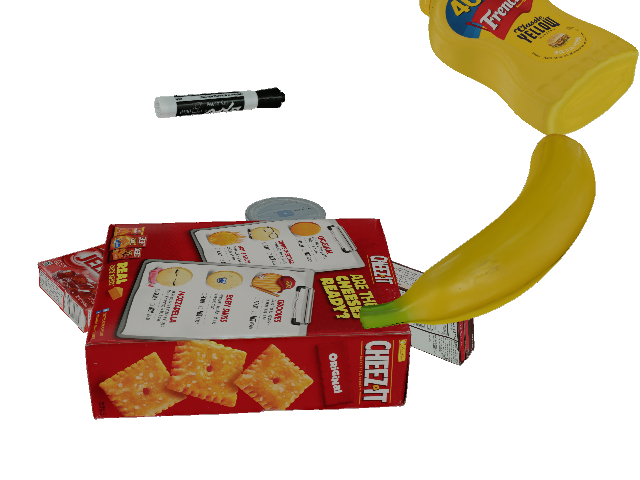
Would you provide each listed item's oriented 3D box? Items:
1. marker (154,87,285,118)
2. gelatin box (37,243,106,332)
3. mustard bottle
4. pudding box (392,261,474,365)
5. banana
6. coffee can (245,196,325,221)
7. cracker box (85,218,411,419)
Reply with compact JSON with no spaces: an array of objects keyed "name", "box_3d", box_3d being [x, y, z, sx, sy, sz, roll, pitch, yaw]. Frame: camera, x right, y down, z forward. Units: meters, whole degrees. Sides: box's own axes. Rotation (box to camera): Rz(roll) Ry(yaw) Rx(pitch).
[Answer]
[{"name":"marker","box_3d":[-0.089,-0.124,0.961,0.121,0.020,0.020,-8,3,-23]},{"name":"gelatin box","box_3d":[-0.207,0.041,0.981,0.073,0.030,0.089,-18,40,-36]},{"name":"mustard bottle","box_3d":[0.141,-0.158,0.820,0.096,0.058,0.192,-34,54,-20]},{"name":"pudding box","box_3d":[0.114,0.079,1.183,0.114,0.090,0.039,19,46,29]},{"name":"banana","box_3d":[0.101,-0.010,0.554,0.070,0.037,0.197,16,39,36]},{"name":"coffee can","box_3d":[-0.046,0.027,1.383,0.103,0.140,0.103,1,25,-1]},{"name":"cracker box","box_3d":[-0.053,0.052,0.774,0.213,0.072,0.164,-1,30,-4]}]
